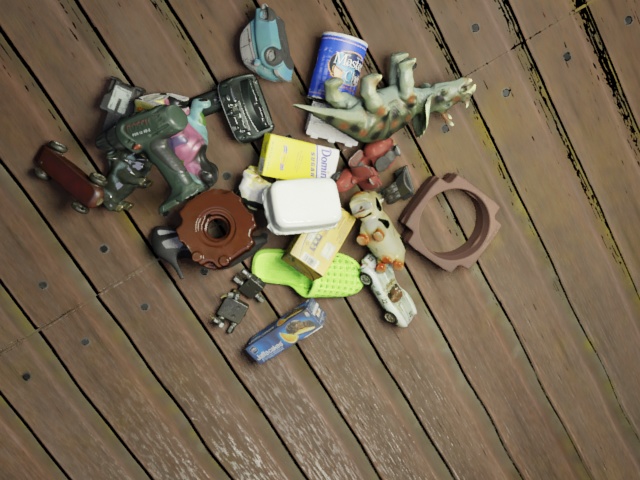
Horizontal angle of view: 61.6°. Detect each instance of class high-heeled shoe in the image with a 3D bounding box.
[{"bbox_3d":[-0.260,-0.002,1.254,0.249,0.086,0.145,-21,72,-19],"label":"high-heeled shoe"}]

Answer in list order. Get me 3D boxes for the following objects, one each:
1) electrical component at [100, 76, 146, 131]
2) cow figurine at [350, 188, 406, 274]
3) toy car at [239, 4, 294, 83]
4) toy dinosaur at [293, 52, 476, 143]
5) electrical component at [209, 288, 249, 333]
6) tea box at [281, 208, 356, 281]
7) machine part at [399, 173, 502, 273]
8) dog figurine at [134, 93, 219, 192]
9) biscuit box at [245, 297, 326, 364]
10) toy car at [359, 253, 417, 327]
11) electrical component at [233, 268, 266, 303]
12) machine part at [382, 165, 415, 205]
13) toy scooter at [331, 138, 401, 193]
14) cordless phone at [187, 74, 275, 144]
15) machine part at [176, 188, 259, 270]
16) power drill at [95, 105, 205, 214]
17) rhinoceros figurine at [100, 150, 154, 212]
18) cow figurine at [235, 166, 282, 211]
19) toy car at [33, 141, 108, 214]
[{"bbox_3d":[-0.436,-0.288,1.174,0.075,0.048,0.119,19,99,-9],"label":"electrical component"},{"bbox_3d":[0.134,-0.032,1.231,0.086,0.127,0.194,-18,121,32],"label":"cow figurine"},{"bbox_3d":[-0.123,-0.412,1.155,0.103,0.109,0.161,-12,94,15],"label":"toy car"},{"bbox_3d":[0.130,-0.274,1.142,0.405,0.131,0.191,-25,119,-17],"label":"toy dinosaur"},{"bbox_3d":[-0.216,0.168,1.289,0.078,0.045,0.102,35,96,-10],"label":"electrical component"},{"bbox_3d":[-0.003,-0.004,1.228,0.098,0.068,0.169,37,64,-11],"label":"tea box"},{"bbox_3d":[0.307,-0.043,1.279,0.201,0.087,0.201,34,95,-11],"label":"machine part"},{"bbox_3d":[-0.310,-0.197,1.174,0.192,0.108,0.219,13,117,18],"label":"dog figurine"},{"bbox_3d":[-0.082,0.218,1.277,0.203,0.063,0.059,-36,102,20],"label":"biscuit box"},{"bbox_3d":[0.163,0.120,1.297,0.073,0.056,0.201,-44,107,-39],"label":"toy car"},{"bbox_3d":[-0.161,0.109,1.280,0.094,0.021,0.063,43,128,-12],"label":"electrical component"},{"bbox_3d":[0.184,-0.122,1.232,0.039,0.139,0.084,-2,108,30],"label":"machine part"},{"bbox_3d":[0.116,-0.164,1.193,0.184,0.135,0.075,-41,116,-13],"label":"toy scooter"},{"bbox_3d":[-0.208,-0.276,1.194,0.184,0.089,0.146,-17,103,10],"label":"cordless phone"},{"bbox_3d":[-0.226,-0.026,1.180,0.179,0.056,0.179,0,84,-4],"label":"machine part"},{"bbox_3d":[-0.340,-0.162,1.103,0.232,0.086,0.207,-21,97,30],"label":"power drill"},{"bbox_3d":[-0.431,-0.151,1.195,0.112,0.073,0.190,35,98,-1],"label":"rhinoceros figurine"},{"bbox_3d":[-0.108,-0.097,1.233,0.167,0.068,0.098,23,114,-7],"label":"cow figurine"},{"bbox_3d":[-0.542,-0.138,1.168,0.202,0.053,0.089,35,100,19],"label":"toy car"}]
